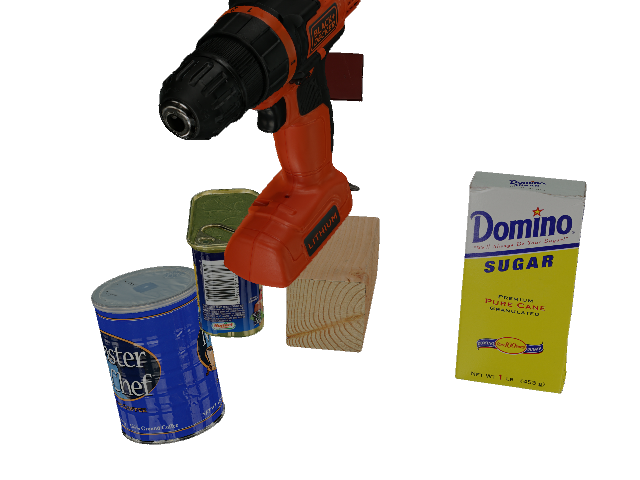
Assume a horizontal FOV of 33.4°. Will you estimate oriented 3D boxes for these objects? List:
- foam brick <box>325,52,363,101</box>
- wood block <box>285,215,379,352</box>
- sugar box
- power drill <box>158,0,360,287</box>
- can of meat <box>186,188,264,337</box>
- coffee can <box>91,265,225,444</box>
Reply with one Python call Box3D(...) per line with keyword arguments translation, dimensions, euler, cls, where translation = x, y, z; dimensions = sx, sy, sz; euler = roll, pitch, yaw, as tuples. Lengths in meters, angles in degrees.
Box3D(translation=(0.003, -0.178, 1.155), dimensions=(0.078, 0.051, 0.053), euler=(0, 11, -14), cls="foam brick")
Box3D(translation=(0.019, 0.046, 1.301), dimensions=(0.091, 0.090, 0.206), euler=(4, 23, 6), cls="wood block")
Box3D(translation=(0.165, 0.035, 0.886), dimensions=(0.093, 0.176, 0.048), euler=(6, 23, 14), cls="sugar box")
Box3D(translation=(-0.029, -0.063, 0.648), dimensions=(0.057, 0.188, 0.184), euler=(21, 46, 22), cls="power drill")
Box3D(translation=(-0.073, 0.018, 0.851), dimensions=(0.057, 0.084, 0.102), euler=(-3, 27, -2), cls="can of meat")
Box3D(translation=(-0.153, 0.107, 1.015), dimensions=(0.103, 0.140, 0.103), euler=(-8, 18, 2), cls="coffee can")
